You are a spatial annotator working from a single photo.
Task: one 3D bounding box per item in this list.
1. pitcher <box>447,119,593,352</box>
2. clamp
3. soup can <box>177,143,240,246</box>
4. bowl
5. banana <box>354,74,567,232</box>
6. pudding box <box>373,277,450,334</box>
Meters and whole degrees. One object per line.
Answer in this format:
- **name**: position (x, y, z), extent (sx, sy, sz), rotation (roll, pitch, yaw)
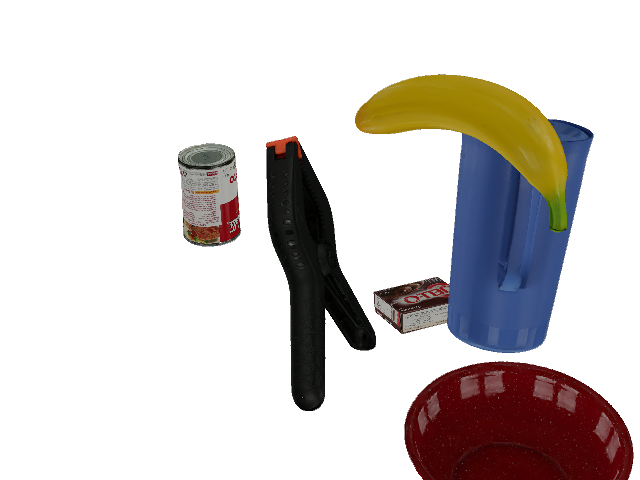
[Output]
- **pitcher**: position (0.200, -0.006, 1.117), extent (0.148, 0.243, 0.145), rotation (-10, 23, -40)
- **clamp**: position (-0.003, 0.020, 0.875), extent (0.036, 0.210, 0.164), rotation (-11, 1, 20)
- **soup can**: position (-0.129, -0.054, 1.239), extent (0.068, 0.102, 0.068), rotation (-1, 28, 0)
- **bowl**: position (0.141, 0.160, 0.777), extent (0.162, 0.055, 0.162), rotation (-1, 35, 0)
- **banana**: position (0.095, -0.075, 0.709), extent (0.037, 0.070, 0.198), rotation (15, 14, -44)
- **pudding box**: position (0.147, 0.094, 1.568), extent (0.113, 0.039, 0.090), rotation (-14, 22, -19)
